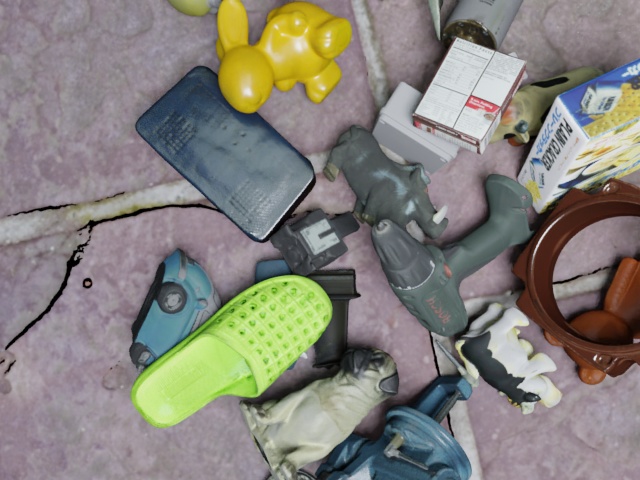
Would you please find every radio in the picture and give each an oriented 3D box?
[{"bbox_3d":[-0.121,-0.115,0.730,0.229,0.073,0.131,43,89,-1],"label":"radio"}]

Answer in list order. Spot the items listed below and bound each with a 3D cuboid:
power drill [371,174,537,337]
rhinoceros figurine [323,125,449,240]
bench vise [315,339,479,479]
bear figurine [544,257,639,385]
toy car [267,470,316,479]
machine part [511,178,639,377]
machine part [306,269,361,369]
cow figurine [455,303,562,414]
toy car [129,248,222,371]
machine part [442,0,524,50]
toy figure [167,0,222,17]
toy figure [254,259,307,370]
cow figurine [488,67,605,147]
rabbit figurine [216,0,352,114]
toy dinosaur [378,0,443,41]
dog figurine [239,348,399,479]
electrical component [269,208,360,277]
[{"bbox_3d":[0.175,0.008,0.676,0.207,0.086,0.231,-43,131,-16],"label":"power drill"},{"bbox_3d":[0.090,-0.069,0.729,0.112,0.073,0.190,-45,92,-4],"label":"rhinoceros figurine"},{"bbox_3d":[0.116,0.251,0.690,0.240,0.223,0.129,-40,95,-30],"label":"bench vise"},{"bbox_3d":[0.406,0.100,0.696,0.196,0.132,0.120,-37,89,-6],"label":"bear figurine"},{"bbox_3d":[0.010,0.385,0.730,0.202,0.056,0.073,33,96,2],"label":"toy car"},{"bbox_3d":[0.353,0.044,0.642,0.202,0.087,0.201,44,107,38],"label":"machine part"},{"bbox_3d":[0.016,0.108,0.743,0.084,0.039,0.138,2,88,-4],"label":"machine part"},{"bbox_3d":[0.251,0.172,0.708,0.098,0.068,0.167,-37,104,-9],"label":"cow figurine"},{"bbox_3d":[-0.184,0.101,0.715,0.103,0.109,0.161,22,98,-21],"label":"toy car"},{"bbox_3d":[0.227,-0.318,0.704,0.079,0.079,0.243,30,73,1],"label":"machine part"},{"bbox_3d":[-0.160,-0.395,0.731,0.089,0.082,0.180,8,94,12],"label":"toy figure"},{"bbox_3d":[-0.058,0.104,0.735,0.064,0.058,0.154,-8,89,45],"label":"toy figure"},{"bbox_3d":[0.284,-0.170,0.699,0.195,0.127,0.085,-17,86,-2],"label":"cow figurine"},{"bbox_3d":[-0.066,-0.236,0.685,0.162,0.122,0.173,42,66,4],"label":"rabbit figurine"},{"bbox_3d":[0.085,-0.469,0.716,0.192,0.131,0.404,-42,95,0],"label":"toy dinosaur"},{"bbox_3d":[0.006,0.222,0.709,0.190,0.172,0.121,-26,86,-24],"label":"dog figurine"},{"bbox_3d":[-0.001,-0.002,0.730,0.119,0.048,0.075,-32,87,-45],"label":"electrical component"}]
